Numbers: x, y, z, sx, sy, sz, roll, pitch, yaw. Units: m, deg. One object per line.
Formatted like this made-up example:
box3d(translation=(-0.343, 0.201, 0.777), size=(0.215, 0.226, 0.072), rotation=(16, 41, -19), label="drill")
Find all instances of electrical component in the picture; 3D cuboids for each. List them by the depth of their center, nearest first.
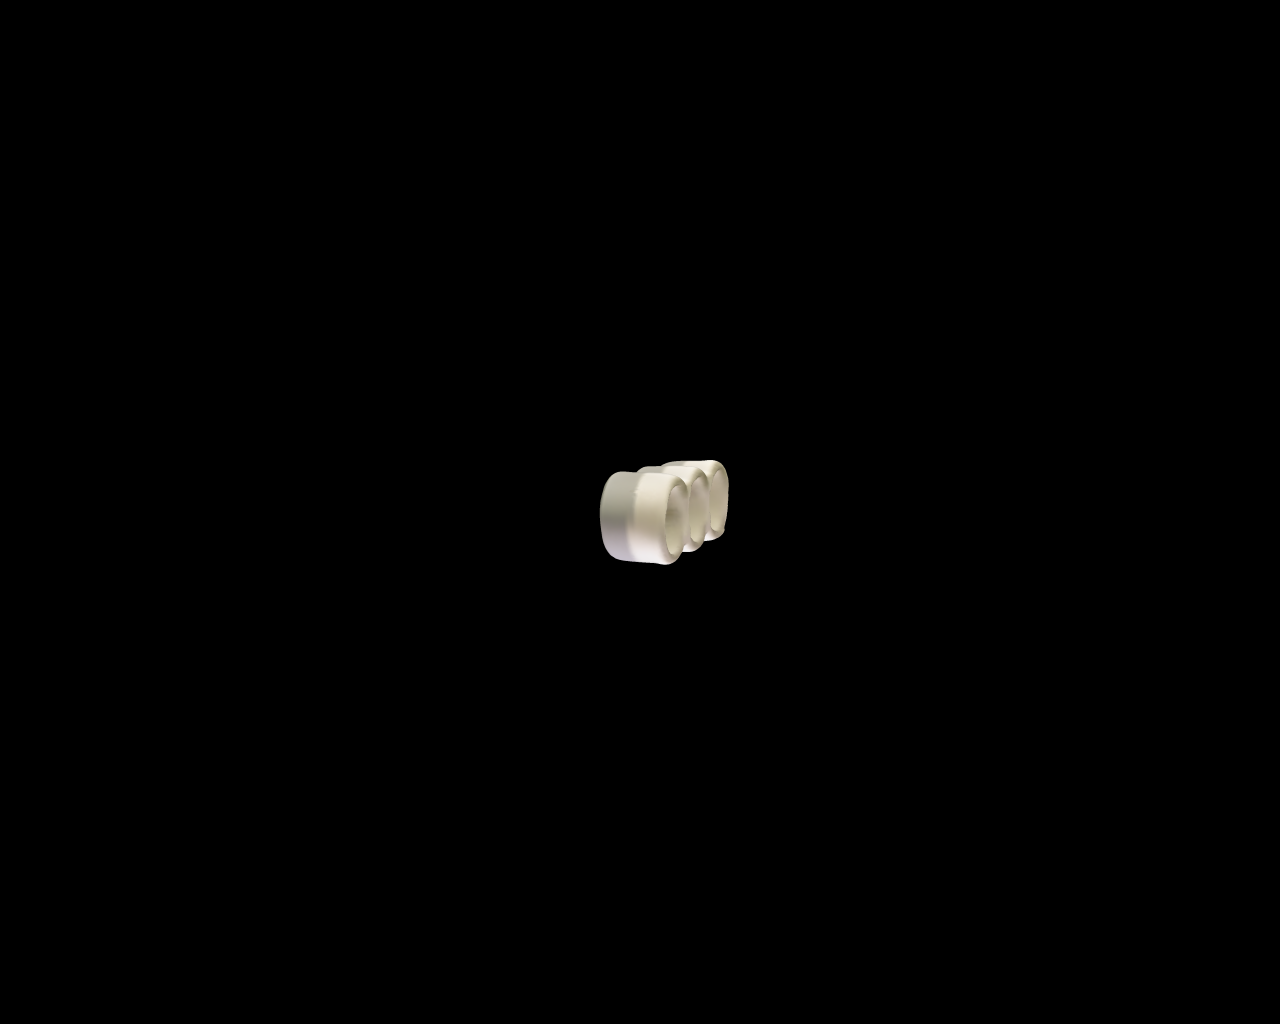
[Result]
box3d(translation=(0.001, -0.003, 0.650), size=(0.074, 0.052, 0.138), rotation=(3, 8, 19), label="electrical component")
